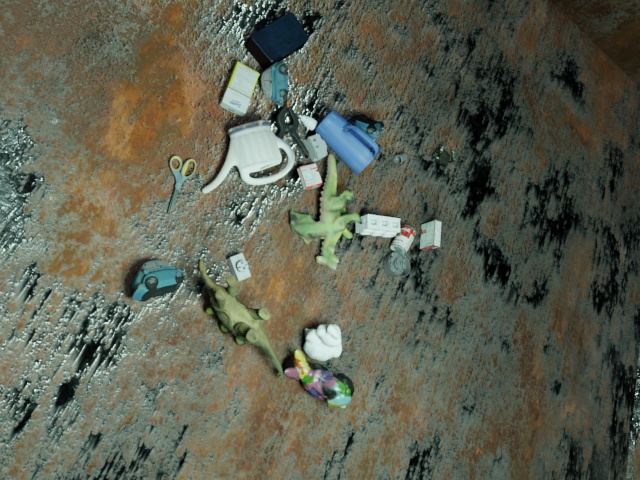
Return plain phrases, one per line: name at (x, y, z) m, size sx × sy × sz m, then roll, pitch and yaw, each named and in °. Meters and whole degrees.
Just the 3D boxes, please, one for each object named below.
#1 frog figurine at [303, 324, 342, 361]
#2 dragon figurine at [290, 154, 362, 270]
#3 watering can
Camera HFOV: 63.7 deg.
frog figurine at (0.020, 0.341, 1.711) m, size 0.136 × 0.158 × 0.125 m, roll 41°, pitch 64°, yaw -16°
dragon figurine at (0.006, -0.093, 1.854) m, size 0.244 × 0.121 × 0.412 m, roll -17°, pitch 85°, yaw -24°
watering can at (-0.256, -0.289, 1.754) m, size 0.350 × 0.103 × 0.225 m, roll -17°, pitch 86°, yaw -22°
